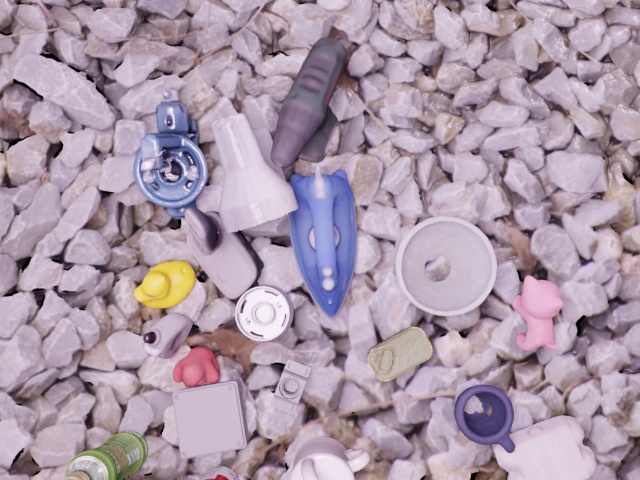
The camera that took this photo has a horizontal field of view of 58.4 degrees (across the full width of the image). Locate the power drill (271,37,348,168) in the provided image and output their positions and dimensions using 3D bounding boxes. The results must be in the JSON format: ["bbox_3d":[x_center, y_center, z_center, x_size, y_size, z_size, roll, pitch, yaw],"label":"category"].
[{"bbox_3d":[-0.017,-0.201,0.937,0.075,0.208,0.230,19,83,4],"label":"power drill"}]

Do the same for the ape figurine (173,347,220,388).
[{"bbox_3d":[-0.205,0.217,0.944,0.077,0.092,0.076,22,83,4],"label":"ape figurine"}]

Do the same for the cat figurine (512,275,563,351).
[{"bbox_3d":[0.363,0.120,0.937,0.067,0.118,0.128,-8,83,0],"label":"cat figurine"}]

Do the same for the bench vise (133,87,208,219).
[{"bbox_3d":[-0.259,-0.150,0.927,0.121,0.220,0.207,-21,83,-2],"label":"bench vise"}]

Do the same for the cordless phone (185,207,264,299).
[{"bbox_3d":[-0.164,0.018,0.922,0.094,0.185,0.147,-41,84,-4],"label":"cordless phone"}]

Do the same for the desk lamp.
[{"bbox_3d":[-0.114,-0.105,0.923,0.118,0.213,0.203,-19,83,-1],"label":"desk lamp"}]

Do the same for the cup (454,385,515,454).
[{"bbox_3d":[0.265,0.287,0.928,0.092,0.095,0.117,-38,84,-4],"label":"cup"}]

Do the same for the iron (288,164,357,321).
[{"bbox_3d":[0.009,0.003,0.944,0.118,0.141,0.258,-6,83,0],"label":"iron"}]

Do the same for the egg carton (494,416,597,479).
[{"bbox_3d":[0.365,0.353,0.932,0.150,0.069,0.107,-22,83,-2],"label":"egg carton"}]

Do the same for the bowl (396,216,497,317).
[{"bbox_3d":[0.208,0.046,0.970,0.167,0.075,0.167,0,83,1],"label":"bowl"}]

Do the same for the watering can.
[{"bbox_3d":[-0.002,0.377,0.870,0.101,0.194,0.173,38,85,5],"label":"watering can"}]

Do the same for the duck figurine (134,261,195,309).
[{"bbox_3d":[-0.265,0.074,0.966,0.104,0.086,0.077,-31,83,-3],"label":"duck figurine"}]

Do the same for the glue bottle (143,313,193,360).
[{"bbox_3d":[-0.251,0.155,0.912,0.037,0.173,0.078,25,84,4],"label":"glue bottle"}]
